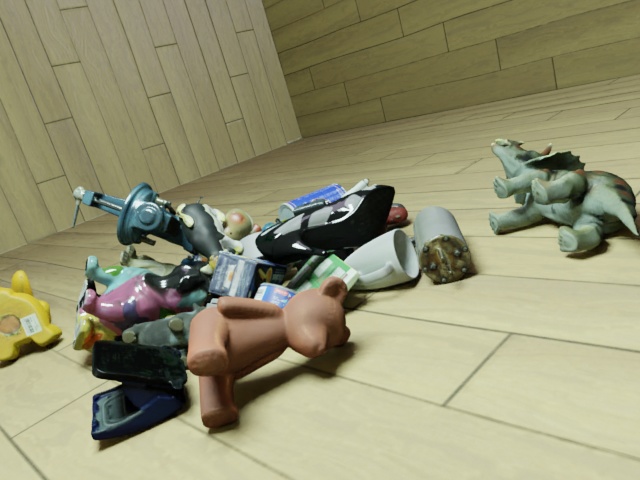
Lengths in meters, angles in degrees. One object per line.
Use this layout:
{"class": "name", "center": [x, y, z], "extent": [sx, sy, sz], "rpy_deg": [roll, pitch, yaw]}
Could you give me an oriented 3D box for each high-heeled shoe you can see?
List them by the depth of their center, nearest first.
{"class": "high-heeled shoe", "center": [0.011, -0.032, 0.902], "extent": [0.145, 0.086, 0.249], "rpy_deg": [11, 35, 40]}

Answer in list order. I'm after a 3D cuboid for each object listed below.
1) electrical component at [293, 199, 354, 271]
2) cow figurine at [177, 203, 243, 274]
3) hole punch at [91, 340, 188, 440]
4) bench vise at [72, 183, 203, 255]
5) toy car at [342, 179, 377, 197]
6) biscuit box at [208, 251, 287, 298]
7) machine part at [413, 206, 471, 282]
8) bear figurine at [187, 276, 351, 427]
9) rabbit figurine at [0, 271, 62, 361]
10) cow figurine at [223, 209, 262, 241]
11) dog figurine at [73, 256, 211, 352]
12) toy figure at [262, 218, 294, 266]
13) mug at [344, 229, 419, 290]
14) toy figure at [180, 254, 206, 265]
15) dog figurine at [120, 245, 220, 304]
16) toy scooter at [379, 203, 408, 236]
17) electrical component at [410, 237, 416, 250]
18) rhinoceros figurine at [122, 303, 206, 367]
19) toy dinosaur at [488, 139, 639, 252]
{"class": "electrical component", "center": [-0.002, -0.003, 0.968], "extent": [0.115, 0.134, 0.058], "rpy_deg": [-17, 14, 6]}
{"class": "cow figurine", "center": [-0.187, 0.007, 0.929], "extent": [0.068, 0.167, 0.098], "rpy_deg": [-39, -30, 7]}
{"class": "hole punch", "center": [-0.231, 0.187, 0.676], "extent": [0.116, 0.092, 0.142], "rpy_deg": [9, 4, -22]}
{"class": "bench vise", "center": [-0.342, -0.048, 1.020], "extent": [0.241, 0.128, 0.223], "rpy_deg": [19, 4, 3]}
{"class": "toy car", "center": [0.039, -0.031, 1.015], "extent": [0.202, 0.073, 0.056], "rpy_deg": [-41, 1, 14]}
{"class": "biscuit box", "center": [-0.106, 0.059, 0.839], "extent": [0.059, 0.062, 0.202], "rpy_deg": [15, -2, 9]}
{"class": "machine part", "center": [0.191, 0.003, 0.859], "extent": [0.079, 0.079, 0.243], "rpy_deg": [-14, 15, 10]}
{"class": "bear figurine", "center": [-0.050, 0.123, 0.632], "extent": [0.196, 0.120, 0.132], "rpy_deg": [-6, 31, -9]}
{"class": "rabbit figurine", "center": [-0.593, 0.151, 1.062], "extent": [0.122, 0.162, 0.173], "rpy_deg": [-33, 1, -11]}
{"class": "cow figurine", "center": [-0.181, 0.006, 1.079], "extent": [0.127, 0.085, 0.194], "rpy_deg": [-50, -7, -38]}
{"class": "dog figurine", "center": [-0.283, 0.112, 0.894], "extent": [0.219, 0.191, 0.109], "rpy_deg": [10, 36, -24]}
{"class": "toy figure", "center": [-0.081, 0.003, 1.129], "extent": [0.089, 0.082, 0.180], "rpy_deg": [-19, 13, -6]}
{"class": "mug", "center": [0.087, 0.044, 0.836], "extent": [0.107, 0.080, 0.109], "rpy_deg": [-24, 15, 32]}
{"class": "toy figure", "center": [-0.236, 0.035, 1.210], "extent": [0.154, 0.064, 0.058], "rpy_deg": [-25, 46, -22]}
{"class": "dog figurine", "center": [-0.284, 0.083, 1.037], "extent": [0.190, 0.121, 0.172], "rpy_deg": [8, 6, -14]}
{"class": "toy scooter", "center": [0.088, -0.033, 1.094], "extent": [0.184, 0.075, 0.135], "rpy_deg": [-9, 18, 11]}
{"class": "electrical component", "center": [0.141, 0.018, 0.957], "extent": [0.094, 0.021, 0.063], "rpy_deg": [-20, 16, -16]}
{"class": "rhinoceros figurine", "center": [-0.200, 0.141, 0.810], "extent": [0.190, 0.073, 0.112], "rpy_deg": [-16, 5, 7]}
{"class": "toy dinosaur", "center": [0.397, -0.067, 0.835], "extent": [0.192, 0.131, 0.405], "rpy_deg": [-20, 22, -11]}
